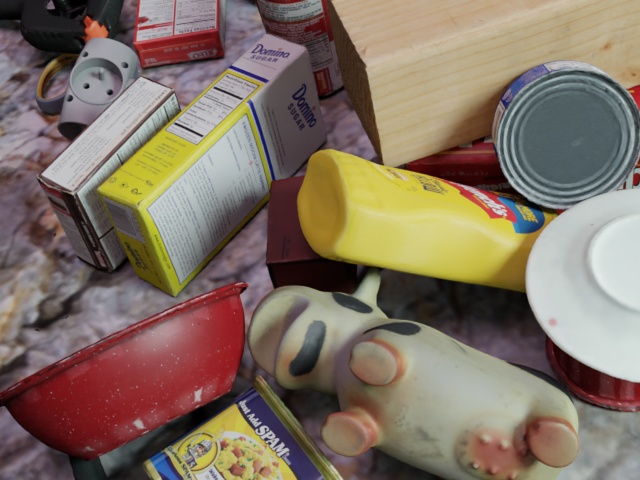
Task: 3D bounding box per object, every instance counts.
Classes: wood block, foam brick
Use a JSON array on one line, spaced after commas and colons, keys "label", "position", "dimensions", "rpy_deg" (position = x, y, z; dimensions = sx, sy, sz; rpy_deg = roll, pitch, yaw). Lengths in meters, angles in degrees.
[{"label": "wood block", "position": [0.118, -0.134, 0.678], "dimensions": [0.206, 0.090, 0.091], "rpy_deg": [-19, 49, -3]}, {"label": "foam brick", "position": [-0.005, 0.001, 0.710], "dimensions": [0.053, 0.051, 0.078], "rpy_deg": [-6, 48, 10]}]

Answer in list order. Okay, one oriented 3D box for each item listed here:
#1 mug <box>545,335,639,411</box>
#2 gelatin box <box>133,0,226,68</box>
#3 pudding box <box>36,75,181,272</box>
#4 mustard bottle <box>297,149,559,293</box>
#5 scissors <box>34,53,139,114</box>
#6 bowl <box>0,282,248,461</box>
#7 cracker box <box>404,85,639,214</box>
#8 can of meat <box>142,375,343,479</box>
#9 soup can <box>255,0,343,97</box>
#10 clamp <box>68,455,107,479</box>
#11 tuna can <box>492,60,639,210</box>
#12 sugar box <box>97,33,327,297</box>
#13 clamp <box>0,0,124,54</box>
[{"label": "mug", "position": [0.188, 0.036, 0.614], "dimensions": [0.117, 0.081, 0.093], "rpy_deg": [-10, 48, 4]}, {"label": "gelatin box", "position": [-0.119, -0.188, 0.915], "dimensions": [0.073, 0.030, 0.089], "rpy_deg": [-8, 48, 4]}, {"label": "pudding box", "position": [-0.138, -0.046, 0.755], "dimensions": [0.039, 0.090, 0.113], "rpy_deg": [21, 58, 27]}, {"label": "mustard bottle", "position": [0.087, -0.006, 0.651], "dimensions": [0.191, 0.058, 0.096], "rpy_deg": [11, 17, -20]}, {"label": "scissors", "position": [-0.177, -0.180, 0.931], "dimensions": [0.096, 0.016, 0.201], "rpy_deg": [12, 53, 20]}, {"label": "bowl", "position": [-0.103, 0.083, 0.616], "dimensions": [0.162, 0.162, 0.055], "rpy_deg": [-25, 85, -10]}, {"label": "cracker box", "position": [0.148, -0.114, 0.760], "dimensions": [0.164, 0.072, 0.213], "rpy_deg": [-1, 50, 12]}, {"label": "can of meat", "position": [-0.039, 0.139, 0.593], "dimensions": [0.084, 0.057, 0.102], "rpy_deg": [-33, 49, -13]}, {"label": "soup can", "position": [-0.012, -0.167, 0.823], "dimensions": [0.068, 0.102, 0.068], "rpy_deg": [-7, 48, 7]}, {"label": "clamp", "position": [-0.130, 0.189, 0.581], "dimensions": [0.172, 0.039, 0.120], "rpy_deg": [30, 59, 36]}, {"label": "tuna can", "position": [0.147, -0.064, 0.640], "dimensions": [0.086, 0.086, 0.033], "rpy_deg": [-9, 20, 5]}, {"label": "sugar box", "position": [-0.069, -0.055, 0.745], "dimensions": [0.048, 0.093, 0.176], "rpy_deg": [24, 58, 29]}, {"label": "clamp", "position": [-0.238, -0.210, 0.943], "dimensions": [0.164, 0.036, 0.210], "rpy_deg": [-29, 42, -4]}]
